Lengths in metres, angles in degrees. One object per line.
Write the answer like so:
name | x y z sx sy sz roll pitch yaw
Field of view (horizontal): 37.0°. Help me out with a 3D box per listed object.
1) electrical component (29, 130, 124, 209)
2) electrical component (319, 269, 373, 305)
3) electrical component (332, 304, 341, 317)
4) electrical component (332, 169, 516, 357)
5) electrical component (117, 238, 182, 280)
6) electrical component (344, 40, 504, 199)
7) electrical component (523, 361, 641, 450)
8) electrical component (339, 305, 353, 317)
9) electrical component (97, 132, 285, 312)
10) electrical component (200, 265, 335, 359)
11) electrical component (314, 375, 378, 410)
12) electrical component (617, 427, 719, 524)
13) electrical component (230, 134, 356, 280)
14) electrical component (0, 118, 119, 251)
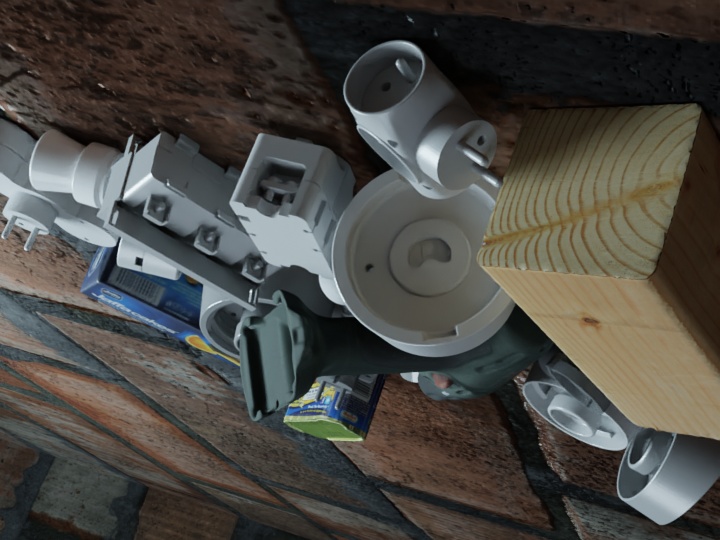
electrical component | -0.198 -0.071 0.759 0.055 0.045 0.045 17 160 7
electrical component | 0.000 0.000 0.758 0.040 0.040 0.078 26 160 -15
electrical component | -0.008 0.049 0.899 0.046 0.040 0.040 30 159 -9
electrical component | 0.043 -0.002 0.620 0.108 0.108 0.060 15 166 15
electrical component | -0.157 -0.022 0.834 0.047 0.055 0.055 18 161 -3
electrical component | 0.039 -0.063 0.520 0.079 0.044 0.077 41 177 40
electrical component | 0.179 0.093 0.830 0.099 0.064 0.099 30 160 12
electrical component | 0.000 0.031 0.849 0.035 0.035 0.061 7 155 33
electrical component | -0.105 -0.037 0.727 0.121 0.078 0.063 33 135 -31
electrical component | -0.074 0.035 0.846 0.108 0.060 0.108 5 145 4
electrical component | -0.016 0.083 0.941 0.066 0.076 0.047 21 161 -1
electrical component | 0.246 0.148 0.832 0.064 0.099 0.099 28 160 -2
electrical component | -0.037 -0.041 0.661 0.050 0.055 0.089 14 160 17
electrical component | -0.245 -0.051 0.813 0.138 0.073 0.052 32 157 -30
